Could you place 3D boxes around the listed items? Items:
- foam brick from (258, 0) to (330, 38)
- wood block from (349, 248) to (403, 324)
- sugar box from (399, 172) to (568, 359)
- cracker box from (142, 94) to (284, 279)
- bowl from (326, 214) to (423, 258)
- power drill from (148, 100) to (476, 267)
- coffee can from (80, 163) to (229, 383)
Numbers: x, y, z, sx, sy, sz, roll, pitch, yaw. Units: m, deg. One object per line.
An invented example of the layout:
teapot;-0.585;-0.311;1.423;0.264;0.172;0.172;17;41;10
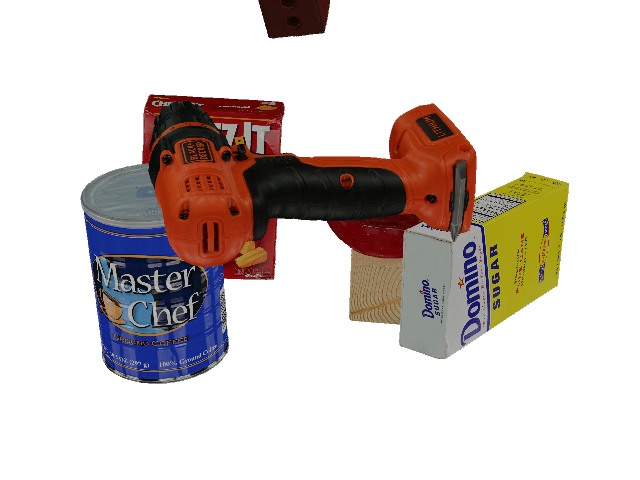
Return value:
foam brick;-0.026;-0.222;0.927;0.053;0.051;0.078;-4;-41;12
wood block;0.091;0.034;1.557;0.091;0.090;0.206;4;24;0
sugar box;0.126;0.015;0.803;0.048;0.093;0.175;15;26;33
cracker box;-0.131;-0.061;1.287;0.164;0.214;0.072;3;22;-3
bowl;0.071;-0.025;1.127;0.162;0.055;0.162;2;27;-1
power drill;-0.011;-0.045;0.656;0.187;0.057;0.184;-6;29;-10
coffee can;-0.125;0.024;0.825;0.103;0.140;0.103;-1;28;0
